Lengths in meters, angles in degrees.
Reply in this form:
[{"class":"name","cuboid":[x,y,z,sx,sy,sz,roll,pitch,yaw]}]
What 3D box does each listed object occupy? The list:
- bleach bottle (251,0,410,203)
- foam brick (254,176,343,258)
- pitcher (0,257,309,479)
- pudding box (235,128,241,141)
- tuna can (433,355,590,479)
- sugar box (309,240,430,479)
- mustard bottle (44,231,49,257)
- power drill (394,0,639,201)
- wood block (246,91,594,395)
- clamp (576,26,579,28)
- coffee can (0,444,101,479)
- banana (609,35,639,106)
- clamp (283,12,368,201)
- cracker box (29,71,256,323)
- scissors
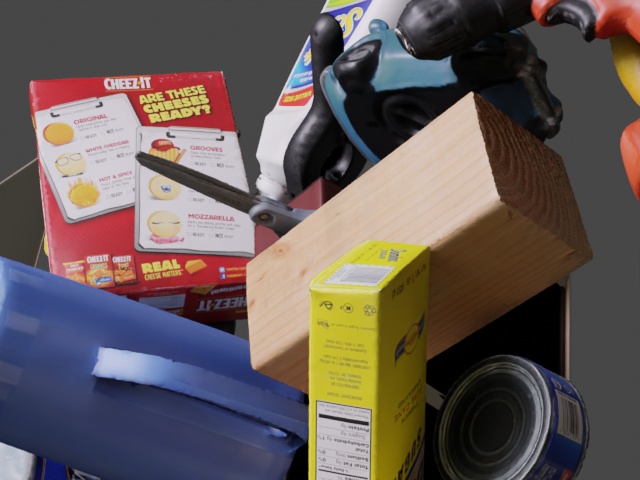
[{"class":"bleach bottle","cuboid":[0.021,-0.136,0.851,0.251,0.068,0.103,-61,33,5]},{"class":"foam brick","cuboid":[-0.005,0.001,0.796,0.078,0.052,0.051,-36,41,34]},{"class":"pitcher","cuboid":[-0.132,0.099,0.720,0.149,0.242,0.145,-51,36,18]},{"class":"pudding box","cuboid":[-0.130,-0.070,1.021,0.113,0.039,0.090,-61,34,1]},{"class":"tuna can","cuboid":[0.104,0.108,0.592,0.086,0.033,0.086,-33,43,36]},{"class":"sugar box","cuboid":[0.028,0.096,0.583,0.048,0.093,0.176,3,105,22]},{"class":"mustard bottle","cuboid":[-0.215,0.003,1.063,0.096,0.058,0.192,-58,34,-1]},{"class":"power drill","cuboid":[0.154,-0.110,0.582,0.184,0.057,0.188,-30,58,3]},{"class":"wood block","cuboid":[0.054,0.014,0.674,0.206,0.090,0.090,-37,41,32]},{"class":"clamp","cuboid":[0.164,-0.236,0.756,0.165,0.036,0.210,10,73,55]},{"class":"coffee can","cuboid":[-0.187,0.208,0.807,0.103,0.140,0.103,-32,44,36]},{"class":"banana","cuboid":[0.212,-0.171,0.647,0.070,0.037,0.198,16,79,56]},{"class":"clamp","cuboid":[0.011,-0.093,0.786,0.039,0.120,0.172,41,113,39]},{"class":"cracker box","cuboid":[-0.142,-0.033,0.864,0.072,0.164,0.214,107,153,-53]},{"class":"scissors","cuboid":[-0.037,-0.006,0.731,0.096,0.201,0.016,119,158,-46]}]
